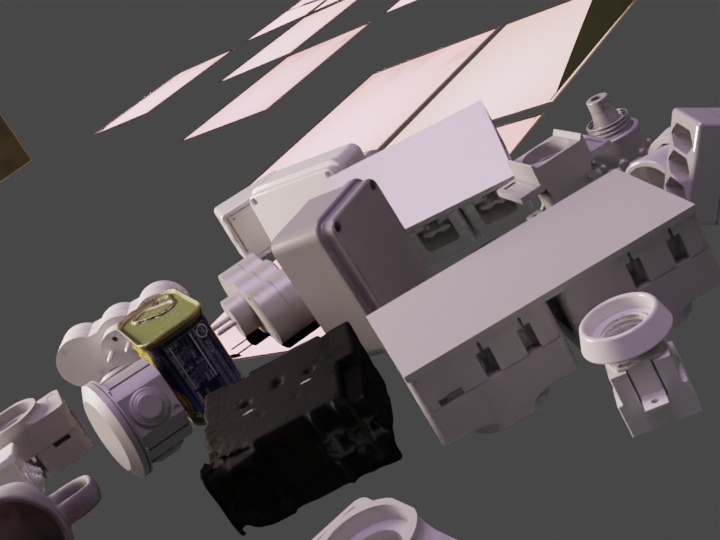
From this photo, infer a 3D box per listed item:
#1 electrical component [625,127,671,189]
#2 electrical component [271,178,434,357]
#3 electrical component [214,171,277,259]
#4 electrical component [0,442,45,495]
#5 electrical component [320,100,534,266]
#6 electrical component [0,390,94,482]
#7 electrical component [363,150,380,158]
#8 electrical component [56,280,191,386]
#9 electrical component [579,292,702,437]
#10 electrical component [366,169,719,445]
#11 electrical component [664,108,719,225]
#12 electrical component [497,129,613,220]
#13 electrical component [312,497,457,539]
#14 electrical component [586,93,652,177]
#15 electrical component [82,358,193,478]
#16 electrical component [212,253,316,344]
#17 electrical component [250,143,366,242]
[{"bbox_3d":[0.215,-0.070,0.740,0.055,0.045,0.045,-41,22,-31],"label":"electrical component"},{"bbox_3d":[0.000,0.000,0.773,0.057,0.113,0.078,-18,22,37],"label":"electrical component"},{"bbox_3d":[-0.097,-0.061,1.136,0.096,0.061,0.061,-33,20,-8],"label":"electrical component"},{"bbox_3d":[-0.286,0.179,0.811,0.100,0.048,0.100,-36,8,-16],"label":"electrical component"},{"bbox_3d":[0.055,-0.057,0.875,0.150,0.061,0.089,-26,50,12],"label":"electrical component"},{"bbox_3d":[-0.279,0.146,0.896,0.089,0.055,0.050,-35,20,-13],"label":"electrical component"},{"bbox_3d":[0.011,-0.101,1.109,0.081,0.043,0.043,-10,28,44],"label":"electrical component"},{"bbox_3d":[-0.224,0.067,1.018,0.138,0.052,0.073,-28,20,5],"label":"electrical component"},{"bbox_3d":[0.142,0.045,0.546,0.048,0.055,0.066,-25,20,15],"label":"electrical component"},{"bbox_3d":[0.108,0.021,0.646,0.186,0.060,0.105,-31,19,-1],"label":"electrical component"},{"bbox_3d":[0.239,-0.066,0.680,0.077,0.065,0.047,-1,20,-4],"label":"electrical component"},{"bbox_3d":[0.148,-0.064,0.793,0.081,0.063,0.042,-33,20,-8],"label":"electrical component"},{"bbox_3d":[0.014,0.143,0.488,0.050,0.055,0.089,-39,21,-23],"label":"electrical component"},{"bbox_3d":[0.195,-0.106,0.831,0.048,0.062,0.048,-26,20,10],"label":"electrical component"},{"bbox_3d":[-0.165,0.108,0.794,0.051,0.080,0.080,-34,19,-26],"label":"electrical component"},{"bbox_3d":[-0.094,0.032,0.918,0.074,0.052,0.138,-35,20,-14],"label":"electrical component"},{"bbox_3d":[-0.041,-0.066,1.046,0.113,0.078,0.057,-16,21,34],"label":"electrical component"}]
